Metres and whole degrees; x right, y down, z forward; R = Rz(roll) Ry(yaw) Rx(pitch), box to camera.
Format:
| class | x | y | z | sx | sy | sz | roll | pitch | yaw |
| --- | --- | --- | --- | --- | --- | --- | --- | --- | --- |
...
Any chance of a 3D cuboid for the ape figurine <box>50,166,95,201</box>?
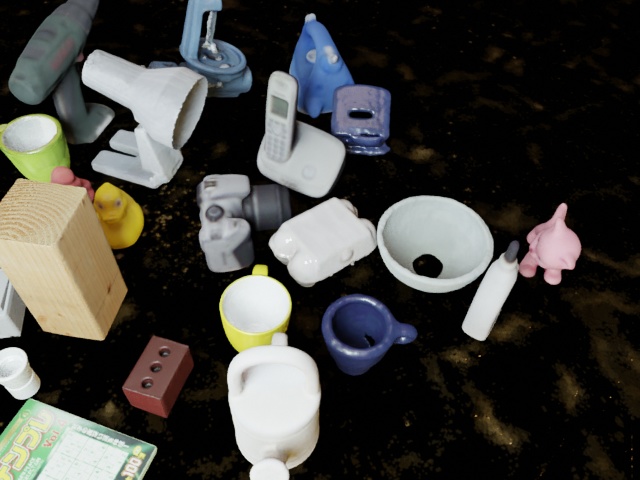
| class | x | y | z | sx | sy | sz | roll | pitch | yaw |
| --- | --- | --- | --- | --- | --- | --- | --- | --- | --- |
| ape figurine | -0.386 | -0.073 | 0.878 | 0.076 | 0.092 | 0.078 | 32 | 56 | 22 |

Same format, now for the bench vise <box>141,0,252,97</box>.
| class | x | y | z | sx | sy | sz | roll | pitch | yaw |
| --- | --- | --- | --- | --- | --- | --- | --- | --- | --- |
| bench vise | -0.219 | -0.328 | 1.012 | 0.208 | 0.220 | 0.121 | -36 | 60 | -27 |

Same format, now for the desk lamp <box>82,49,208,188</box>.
| class | x | y | z | sx | sy | sz | roll | pitch | yaw |
| --- | --- | --- | --- | --- | --- | --- | --- | --- | --- |
| desk lamp | -0.274 | -0.187 | 0.898 | 0.203 | 0.214 | 0.118 | 15 | 52 | 10 |

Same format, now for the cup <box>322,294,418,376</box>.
| class | x | y | z | sx | sy | sz | roll | pitch | yaw |
| --- | --- | --- | --- | --- | --- | --- | --- | --- | --- |
| cup | 0.060 | 0.130 | 0.728 | 0.117 | 0.095 | 0.091 | 4 | 50 | 1 |

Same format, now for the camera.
| class | x | y | z | sx | sy | sz | roll | pitch | yaw |
| --- | --- | --- | --- | --- | --- | --- | --- | --- | --- |
| camera | -0.111 | -0.041 | 0.857 | 0.137 | 0.101 | 0.143 | -6 | 51 | -7 |

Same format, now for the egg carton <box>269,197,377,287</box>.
| class | x | y | z | sx | sy | sz | roll | pitch | yaw |
| --- | --- | --- | --- | --- | --- | --- | --- | --- | --- |
| egg carton | 0.008 | 0.003 | 0.847 | 0.150 | 0.069 | 0.107 | -29 | 57 | -24 |

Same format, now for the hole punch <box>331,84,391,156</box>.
| class | x | y | z | sx | sy | sz | roll | pitch | yaw |
| --- | --- | --- | --- | --- | --- | --- | --- | --- | --- |
| hole punch | 0.074 | -0.212 | 1.013 | 0.108 | 0.091 | 0.101 | 3 | 50 | 0 |

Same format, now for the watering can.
| class | x | y | z | sx | sy | sz | roll | pitch | yaw |
| --- | --- | --- | --- | --- | --- | --- | --- | --- | --- |
| watering can | -0.046 | 0.177 | 0.620 | 0.101 | 0.194 | 0.172 | -16 | 53 | -15 |

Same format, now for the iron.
| class | x | y | z | sx | sy | sz | roll | pitch | yaw |
| --- | --- | --- | --- | --- | --- | --- | --- | --- | --- |
| iron | -0.004 | -0.351 | 1.090 | 0.119 | 0.141 | 0.258 | -11 | 52 | -11 |

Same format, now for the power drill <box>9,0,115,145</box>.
| class | x | y | z | sx | sy | sz | roll | pitch | yaw |
| --- | --- | --- | --- | --- | --- | --- | --- | --- | --- |
| power drill | -0.421 | -0.280 | 0.971 | 0.075 | 0.208 | 0.230 | 13 | 51 | 9 |

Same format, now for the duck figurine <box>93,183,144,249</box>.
| class | x | y | z | sx | sy | sz | roll | pitch | yaw |
| --- | --- | --- | --- | --- | --- | --- | --- | --- | --- |
| duck figurine | -0.313 | -0.050 | 0.866 | 0.077 | 0.086 | 0.104 | -11 | 52 | -11 |

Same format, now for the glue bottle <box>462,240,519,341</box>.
| class | x | y | z | sx | sy | sz | roll | pitch | yaw |
| --- | --- | --- | --- | --- | --- | --- | --- | --- | --- |
| glue bottle | 0.230 | 0.058 | 0.744 | 0.037 | 0.173 | 0.078 | 28 | 55 | 20 |

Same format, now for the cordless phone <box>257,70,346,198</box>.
| class | x | y | z | sx | sy | sz | roll | pitch | yaw |
| --- | --- | --- | --- | --- | --- | --- | --- | --- | --- |
| cordless phone | -0.029 | -0.168 | 0.911 | 0.147 | 0.185 | 0.094 | 24 | 54 | 16 |

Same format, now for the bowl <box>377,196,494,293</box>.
| class | x | y | z | sx | sy | sz | roll | pitch | yaw |
| --- | --- | --- | --- | --- | --- | --- | --- | --- | --- |
| bowl | 0.162 | 0.017 | 0.838 | 0.167 | 0.075 | 0.167 | 1 | 51 | -1 |

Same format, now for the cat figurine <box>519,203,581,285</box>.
| class | x | y | z | sx | sy | sz | roll | pitch | yaw |
| --- | --- | --- | --- | --- | --- | --- | --- | --- | --- |
| cat figurine | 0.341 | 0.002 | 0.830 | 0.067 | 0.118 | 0.128 | 18 | 52 | 13 |
